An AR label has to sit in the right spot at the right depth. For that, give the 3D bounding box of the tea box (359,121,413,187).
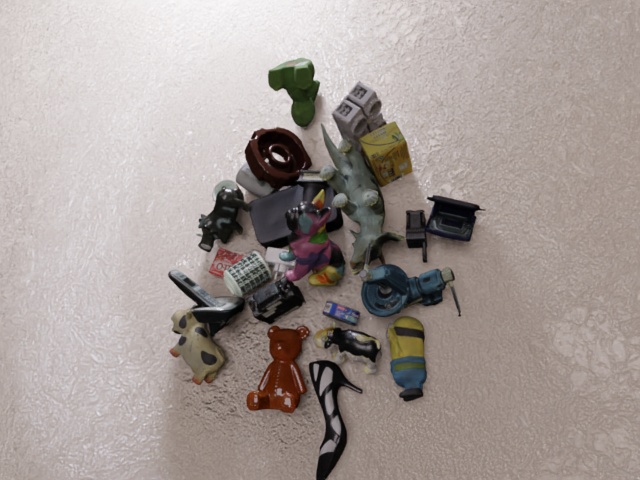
[{"bbox_3d":[0.164,-0.205,1.309,0.098,0.169,0.068,-27,67,4],"label":"tea box"}]

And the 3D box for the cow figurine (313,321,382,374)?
[{"bbox_3d":[0.059,0.234,1.223,0.168,0.098,0.068,17,51,19],"label":"cow figurine"}]

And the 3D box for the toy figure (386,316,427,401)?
[{"bbox_3d":[0.197,0.259,1.193,0.089,0.082,0.180,-5,62,-6],"label":"toy figure"}]

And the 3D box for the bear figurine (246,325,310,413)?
[{"bbox_3d":[-0.088,0.291,1.237,0.120,0.132,0.195,2,79,15],"label":"bear figurine"}]

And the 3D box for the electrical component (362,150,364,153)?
[{"bbox_3d":[0.152,-0.244,1.368,0.094,0.063,0.021,-8,45,-33],"label":"electrical component"}]

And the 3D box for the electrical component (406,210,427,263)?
[{"bbox_3d":[0.230,-0.005,1.277,0.048,0.074,0.119,-2,74,15],"label":"electrical component"}]

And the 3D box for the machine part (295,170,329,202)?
[{"bbox_3d":[-0.021,-0.112,1.324,0.084,0.039,0.139,1,69,6],"label":"machine part"}]

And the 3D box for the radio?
[{"bbox_3d":[-0.060,-0.066,1.378,0.230,0.073,0.131,-18,69,10],"label":"radio"}]

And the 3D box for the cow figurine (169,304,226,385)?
[{"bbox_3d":[-0.306,0.247,1.334,0.127,0.085,0.195,-48,64,3],"label":"cow figurine"}]

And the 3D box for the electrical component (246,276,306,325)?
[{"bbox_3d":[-0.106,0.143,1.286,0.115,0.134,0.058,-31,67,1],"label":"electrical component"}]

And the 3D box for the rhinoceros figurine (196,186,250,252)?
[{"bbox_3d":[-0.258,-0.049,1.396,0.190,0.112,0.073,-60,42,27],"label":"rhinoceros figurine"}]

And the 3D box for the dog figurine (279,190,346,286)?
[{"bbox_3d":[-0.003,-0.004,1.233,0.191,0.219,0.109,10,38,-20],"label":"dog figurine"}]

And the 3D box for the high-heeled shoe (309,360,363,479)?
[{"bbox_3d":[-0.002,0.397,1.203,0.145,0.086,0.248,18,73,23],"label":"high-heeled shoe"}]

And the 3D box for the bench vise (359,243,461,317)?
[{"bbox_3d":[0.173,0.100,1.176,0.224,0.240,0.129,-12,65,31],"label":"bench vise"}]

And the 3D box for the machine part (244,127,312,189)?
[{"bbox_3d":[-0.110,-0.213,1.401,0.179,0.056,0.179,17,52,-23],"label":"machine part"}]

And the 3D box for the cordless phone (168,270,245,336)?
[{"bbox_3d":[-0.284,0.135,1.316,0.184,0.146,0.088,41,101,4],"label":"cordless phone"}]

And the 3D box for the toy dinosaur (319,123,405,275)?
[{"bbox_3d":[0.098,-0.110,1.312,0.131,0.192,0.405,-23,52,16],"label":"toy dinosaur"}]

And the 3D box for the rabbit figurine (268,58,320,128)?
[{"bbox_3d":[-0.061,-0.396,1.458,0.121,0.170,0.159,-2,30,13],"label":"rabbit figurine"}]

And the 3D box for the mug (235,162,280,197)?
[{"bbox_3d":[-0.161,-0.157,1.422,0.107,0.109,0.081,38,83,11],"label":"mug"}]

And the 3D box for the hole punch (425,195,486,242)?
[{"bbox_3d":[0.309,-0.052,1.253,0.142,0.116,0.092,12,98,16],"label":"hole punch"}]
